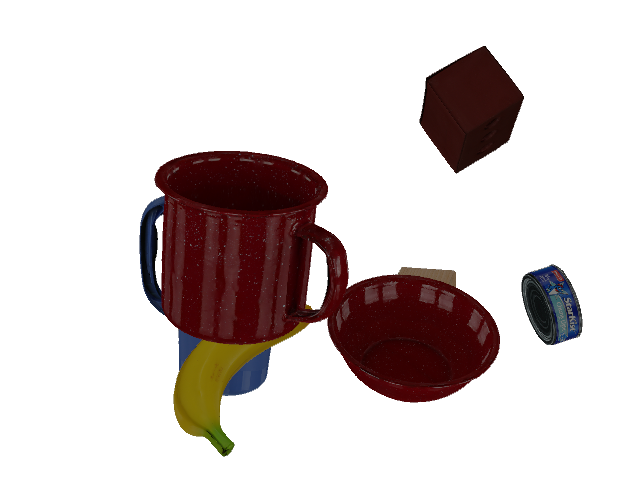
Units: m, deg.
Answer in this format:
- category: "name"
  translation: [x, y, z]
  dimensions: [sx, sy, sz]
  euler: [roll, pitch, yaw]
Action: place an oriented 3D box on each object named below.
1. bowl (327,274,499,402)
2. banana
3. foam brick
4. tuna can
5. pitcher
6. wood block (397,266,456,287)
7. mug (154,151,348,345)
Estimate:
- category: "bowl"
  translation: [0.085, 0.101, 1.007]
  dimensions: [0.162, 0.055, 0.162]
  euler: [4, 36, -3]
- category: "banana"
  translation: [-0.068, 0.099, 0.848]
  dimensions: [0.069, 0.037, 0.197]
  euler: [28, 35, 4]
- category: "foam brick"
  translation: [0.110, -0.096, 0.788]
  dimensions: [0.053, 0.051, 0.078]
  euler: [-31, -17, -8]
- category: "tuna can"
  translation: [0.256, 0.072, 1.185]
  dimensions: [0.033, 0.086, 0.086]
  euler: [-17, 2, -8]
- category: "pitcher"
  translation: [-0.119, 0.054, 1.255]
  dimensions: [0.149, 0.243, 0.144]
  euler: [20, 25, 33]
- category: "wood block"
  translation: [0.144, 0.118, 1.607]
  dimensions: [0.091, 0.090, 0.205]
  euler: [4, 20, 15]
- category: "mug"
  translation: [-0.035, 0.008, 0.582]
  dimensions: [0.117, 0.081, 0.093]
  euler: [19, 27, 27]
